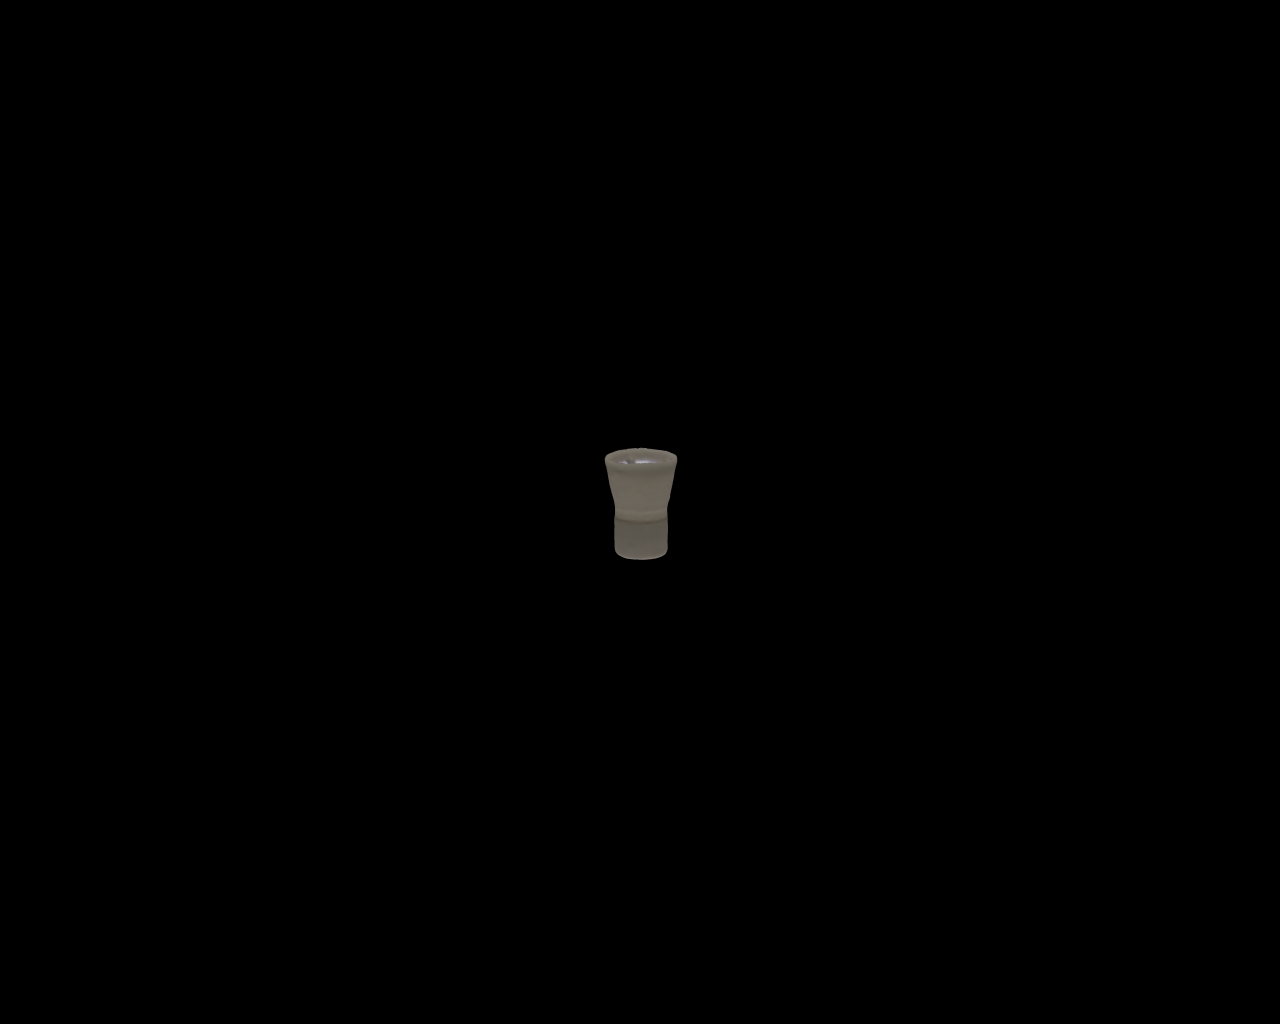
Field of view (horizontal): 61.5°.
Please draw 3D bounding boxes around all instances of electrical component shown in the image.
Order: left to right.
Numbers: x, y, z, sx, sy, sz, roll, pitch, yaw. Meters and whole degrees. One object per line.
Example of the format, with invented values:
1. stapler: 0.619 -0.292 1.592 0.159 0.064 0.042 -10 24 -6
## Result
1. electrical component: 0.001 -0.003 0.650 0.044 0.065 0.044 0 14 0
